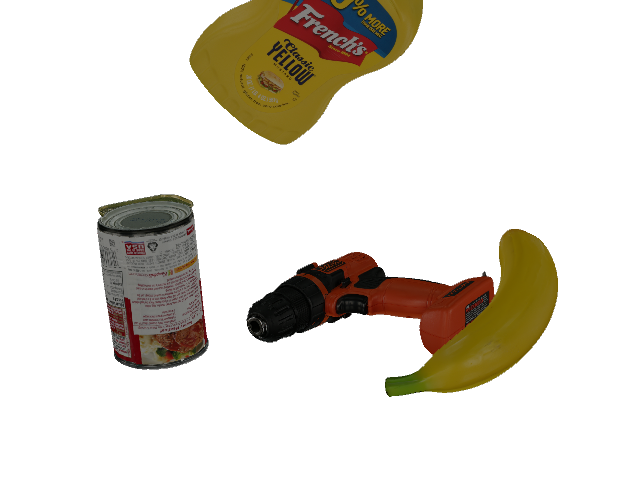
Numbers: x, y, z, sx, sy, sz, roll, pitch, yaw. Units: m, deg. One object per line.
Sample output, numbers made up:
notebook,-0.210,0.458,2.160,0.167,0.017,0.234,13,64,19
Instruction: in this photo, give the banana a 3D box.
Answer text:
banana,0.114,0.041,0.677,0.070,0.037,0.197,14,33,28

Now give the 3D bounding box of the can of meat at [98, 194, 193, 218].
can of meat,-0.190,0.002,1.170,0.101,0.084,0.058,-14,24,-39

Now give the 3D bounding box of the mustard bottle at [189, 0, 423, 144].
mustard bottle,0.008,-0.146,0.692,0.192,0.096,0.058,-35,23,34

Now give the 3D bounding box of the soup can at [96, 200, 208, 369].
soup can,-0.118,0.030,0.749,0.068,0.102,0.068,-4,19,1

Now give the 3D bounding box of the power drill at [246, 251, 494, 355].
power drill,0.049,0.061,0.973,0.188,0.057,0.184,10,22,33
